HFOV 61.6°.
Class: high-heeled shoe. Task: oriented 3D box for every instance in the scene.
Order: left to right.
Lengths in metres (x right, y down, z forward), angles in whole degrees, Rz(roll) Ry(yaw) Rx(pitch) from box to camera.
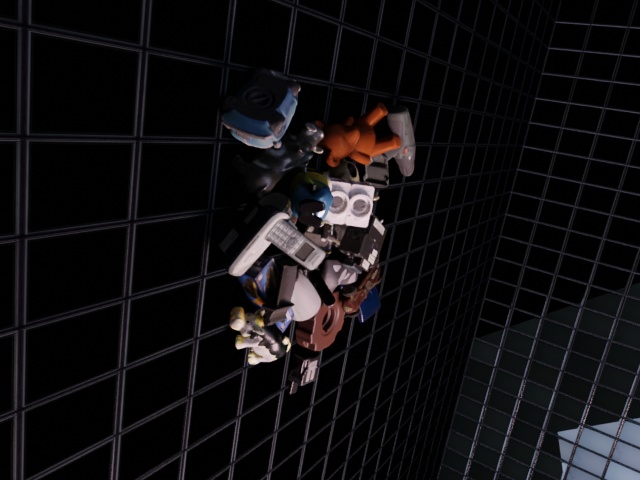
[{"bbox_3d":[0.040,0.054,1.301,0.249,0.086,0.145,-65,155,-57],"label":"high-heeled shoe"}]

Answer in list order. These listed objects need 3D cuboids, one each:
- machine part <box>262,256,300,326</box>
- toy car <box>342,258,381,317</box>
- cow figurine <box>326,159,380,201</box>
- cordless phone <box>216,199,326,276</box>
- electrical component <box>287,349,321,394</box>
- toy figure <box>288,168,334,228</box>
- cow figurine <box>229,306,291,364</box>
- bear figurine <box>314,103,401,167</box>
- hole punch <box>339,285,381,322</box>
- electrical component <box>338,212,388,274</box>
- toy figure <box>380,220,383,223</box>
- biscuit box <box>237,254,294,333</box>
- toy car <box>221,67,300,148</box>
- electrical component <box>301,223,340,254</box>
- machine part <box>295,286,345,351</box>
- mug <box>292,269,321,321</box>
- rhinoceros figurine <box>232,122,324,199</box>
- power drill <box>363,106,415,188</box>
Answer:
[{"bbox_3d":[-0.075,0.102,1.067,0.084,0.039,0.138,7,99,-57],"label":"machine part"},{"bbox_3d":[0.116,0.117,1.409,0.202,0.053,0.089,-47,136,-42],"label":"toy car"},{"bbox_3d":[0.073,-0.113,1.287,0.127,0.086,0.194,-56,142,-24],"label":"cow figurine"},{"bbox_3d":[-0.086,0.025,0.998,0.146,0.089,0.184,-50,126,2],"label":"cordless phone"},{"bbox_3d":[-0.045,0.343,1.374,0.074,0.048,0.119,7,98,-60],"label":"electrical component"},{"bbox_3d":[-0.020,-0.087,1.024,0.082,0.089,0.180,-53,-168,22],"label":"toy figure"},{"bbox_3d":[-0.121,0.192,1.096,0.167,0.098,0.068,69,20,-50],"label":"cow figurine"},{"bbox_3d":[0.078,-0.232,1.189,0.196,0.132,0.120,-13,79,-61],"label":"bear figurine"},{"bbox_3d":[0.110,0.157,1.495,0.142,0.092,0.115,-28,126,-46],"label":"hole punch"},{"bbox_3d":[0.098,0.009,1.253,0.114,0.058,0.134,41,67,-56],"label":"electrical component"},{"bbox_3d":[0.137,0.004,1.484,0.064,0.058,0.154,-30,126,-58],"label":"toy figure"},{"bbox_3d":[-0.111,0.112,1.117,0.059,0.063,0.202,-52,145,-30],"label":"biscuit box"},{"bbox_3d":[-0.101,-0.216,0.929,0.102,0.109,0.162,106,7,-56],"label":"toy car"},{"bbox_3d":[-0.004,-0.003,1.168,0.102,0.078,0.045,132,-36,-56],"label":"electrical component"},{"bbox_3d":[0.007,0.197,1.372,0.179,0.056,0.179,-35,135,-45],"label":"machine part"},{"bbox_3d":[-0.050,0.109,1.210,0.109,0.081,0.107,-78,153,-43],"label":"mug"},{"bbox_3d":[-0.072,-0.155,0.986,0.190,0.112,0.073,-45,138,-27],"label":"rhinoceros figurine"},{"bbox_3d":[0.195,-0.223,1.433,0.207,0.086,0.231,-43,139,-34],"label":"power drill"}]
